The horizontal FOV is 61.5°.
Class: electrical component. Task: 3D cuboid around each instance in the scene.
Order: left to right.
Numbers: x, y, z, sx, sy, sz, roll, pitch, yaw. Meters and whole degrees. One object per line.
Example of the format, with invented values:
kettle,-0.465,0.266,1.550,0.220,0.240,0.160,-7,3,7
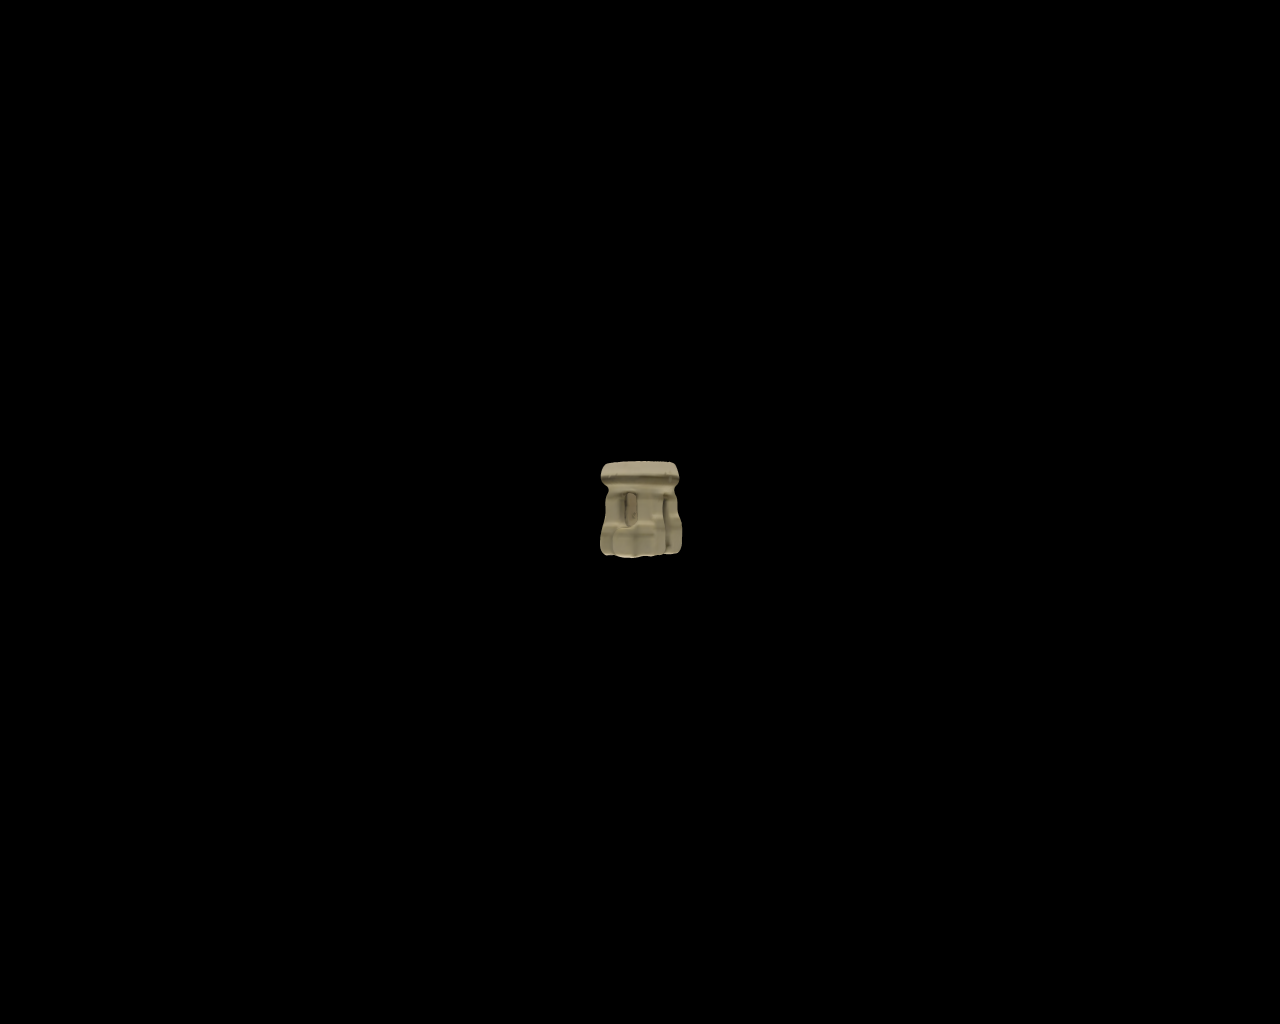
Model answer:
electrical component,0.001,-0.003,0.650,0.048,0.055,0.066,0,0,24
